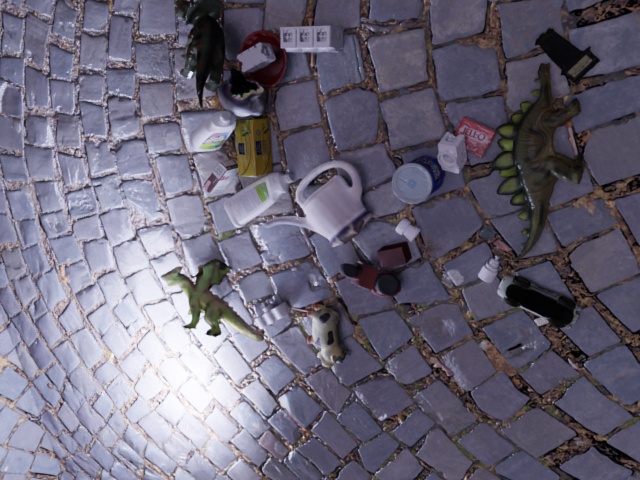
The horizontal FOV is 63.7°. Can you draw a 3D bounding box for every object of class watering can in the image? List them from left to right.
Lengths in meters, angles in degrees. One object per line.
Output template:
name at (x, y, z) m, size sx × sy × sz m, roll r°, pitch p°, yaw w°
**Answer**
watering can at (0.005, -0.075, 1.496) m, size 0.342 × 0.105 × 0.225 m, roll -41°, pitch 85°, yaw 29°

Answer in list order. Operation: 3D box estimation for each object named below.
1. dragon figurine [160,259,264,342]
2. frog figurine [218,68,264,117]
dragon figurine at (-0.363, 0.190, 1.768) m, size 0.411 × 0.123 × 0.241 m, roll 11°, pitch 101°, yaw 15°
frog figurine at (-0.226, -0.397, 1.492) m, size 0.137 × 0.125 × 0.156 m, roll 18°, pitch 156°, yaw 0°
